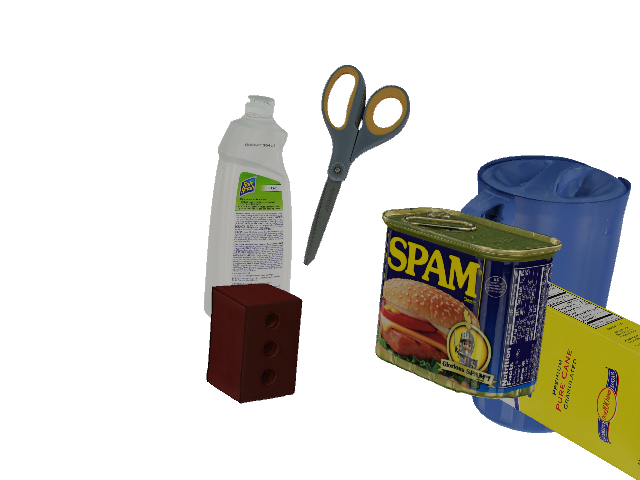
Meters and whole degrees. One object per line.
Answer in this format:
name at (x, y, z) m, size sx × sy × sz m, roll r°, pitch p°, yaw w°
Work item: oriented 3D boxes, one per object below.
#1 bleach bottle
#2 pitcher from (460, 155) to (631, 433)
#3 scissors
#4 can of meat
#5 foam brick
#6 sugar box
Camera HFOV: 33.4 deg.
bleach bottle at (-0.071, -0.034, 1.185) m, size 0.102 × 0.251 × 0.068 m, roll -3°, pitch 18°, yaw -30°
pitcher at (0.193, 0.052, 0.980) m, size 0.149 × 0.243 × 0.145 m, roll 6°, pitch 22°, yaw 9°
scissors at (0.037, -0.073, 1.033) m, size 0.096 × 0.202 × 0.016 m, roll 2°, pitch -12°, yaw 5°
can of meat at (0.077, 0.033, 0.590) m, size 0.057 × 0.084 × 0.102 m, roll -6°, pitch 17°, yaw -39°
foam brick at (-0.051, 0.076, 0.816) m, size 0.052 × 0.078 × 0.051 m, roll -4°, pitch 14°, yaw -35°
sugar box at (0.178, 0.089, 0.761) m, size 0.048 × 0.093 × 0.176 m, roll -16°, pitch 29°, yaw -40°
